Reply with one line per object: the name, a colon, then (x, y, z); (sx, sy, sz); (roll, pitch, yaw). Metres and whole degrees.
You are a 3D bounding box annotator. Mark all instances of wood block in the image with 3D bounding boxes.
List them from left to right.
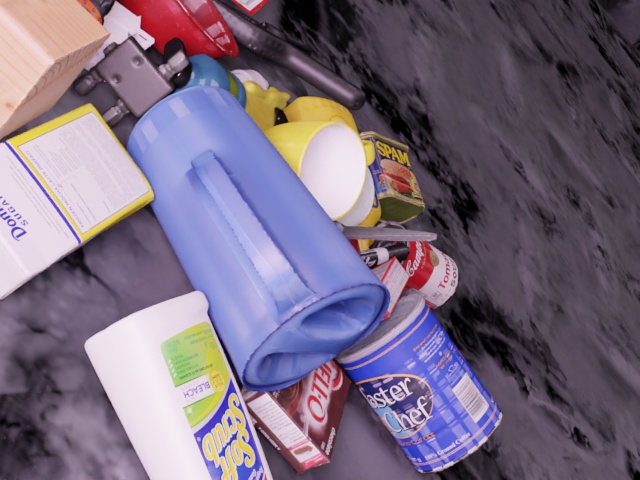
wood block: (-0.264, -0.180, 0.752); (0.206, 0.090, 0.090); (45, 29, -5)

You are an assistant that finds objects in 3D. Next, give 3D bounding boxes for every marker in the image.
marker: (0.039, 0.020, 1.082); (0.120, 0.020, 0.020); (-10, 68, -28)

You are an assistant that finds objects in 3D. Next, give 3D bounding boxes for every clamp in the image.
clamp: (-0.050, -0.210, 1.160); (0.209, 0.036, 0.165); (22, 15, -42)

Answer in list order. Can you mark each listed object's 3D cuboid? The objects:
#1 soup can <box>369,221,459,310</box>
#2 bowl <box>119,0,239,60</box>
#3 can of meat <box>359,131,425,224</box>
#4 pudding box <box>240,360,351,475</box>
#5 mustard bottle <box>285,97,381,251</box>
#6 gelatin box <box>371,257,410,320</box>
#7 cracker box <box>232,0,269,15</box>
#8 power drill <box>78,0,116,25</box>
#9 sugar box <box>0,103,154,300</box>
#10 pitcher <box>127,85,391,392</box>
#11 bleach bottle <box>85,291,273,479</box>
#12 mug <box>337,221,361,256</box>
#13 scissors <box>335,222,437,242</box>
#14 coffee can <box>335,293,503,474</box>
soup can: (0.098, 0.030, 1.175); (0.102, 0.069, 0.068); (30, 39, -42)
bowl: (-0.147, -0.226, 1.026); (0.162, 0.055, 0.162); (51, 12, -16)
can of meat: (0.072, -0.070, 1.243); (0.101, 0.058, 0.084); (15, 52, -52)
pudding box: (-0.021, 0.131, 0.917); (0.090, 0.039, 0.113); (49, 30, -17)
mustard bottle: (0.019, -0.060, 1.147); (0.096, 0.058, 0.191); (16, 49, -46)
gelatin box: (0.044, 0.061, 1.051); (0.030, 0.073, 0.089); (53, 28, -11)
cracker box: (-0.124, -0.378, 1.204); (0.164, 0.072, 0.214); (32, 33, -39)
power drill: (-0.251, -0.227, 0.853); (0.187, 0.057, 0.184); (36, 48, -22)
sugar box: (-0.202, -0.033, 0.787); (0.093, 0.048, 0.176); (55, 32, -5)
pitcher: (-0.061, -0.013, 0.857); (0.144, 0.149, 0.243); (-10, 55, -42)
bleach bottle: (-0.075, 0.167, 0.775); (0.102, 0.068, 0.251); (-19, 81, -60)
mug: (-0.013, 0.032, 0.990); (0.117, 0.093, 0.081); (10, 39, -9)
scissors: (-0.006, 0.001, 0.945); (0.096, 0.202, 0.016); (-43, 133, -40)
coffee can: (0.094, 0.137, 1.026); (0.140, 0.103, 0.102); (54, 29, -8)
